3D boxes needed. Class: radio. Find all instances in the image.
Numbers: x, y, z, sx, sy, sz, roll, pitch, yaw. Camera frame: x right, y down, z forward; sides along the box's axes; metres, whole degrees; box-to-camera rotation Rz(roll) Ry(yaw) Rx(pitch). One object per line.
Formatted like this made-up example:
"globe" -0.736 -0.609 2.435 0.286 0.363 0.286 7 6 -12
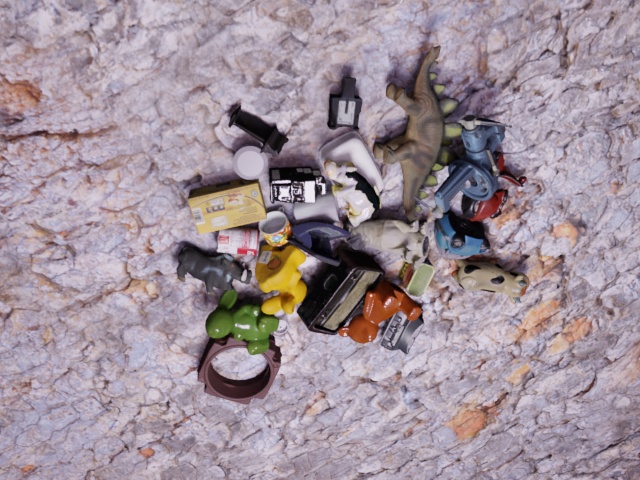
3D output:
"radio" 0.050 0.137 1.383 0.131 0.073 0.229 17 114 -48

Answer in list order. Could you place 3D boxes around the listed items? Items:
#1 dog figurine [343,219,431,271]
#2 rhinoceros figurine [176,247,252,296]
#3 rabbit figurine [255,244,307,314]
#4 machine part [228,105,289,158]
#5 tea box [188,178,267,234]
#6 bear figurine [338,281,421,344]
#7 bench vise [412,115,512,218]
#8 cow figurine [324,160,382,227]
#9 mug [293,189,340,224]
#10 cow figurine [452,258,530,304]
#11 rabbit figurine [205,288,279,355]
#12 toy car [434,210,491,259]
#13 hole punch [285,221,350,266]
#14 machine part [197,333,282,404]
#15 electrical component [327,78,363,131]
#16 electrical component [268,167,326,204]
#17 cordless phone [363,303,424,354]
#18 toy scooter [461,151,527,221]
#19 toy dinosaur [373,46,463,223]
"dog figurine" 0.169 -0.004 1.358 0.172 0.191 0.121 38 67 -54
"rhinoceros figurine" -0.267 0.075 1.351 0.190 0.073 0.112 21 99 -13
"rabbit figurine" -0.082 0.111 1.346 0.122 0.162 0.173 -4 146 22
"machine part" -0.142 -0.246 1.221 0.139 0.084 0.039 33 142 -8
"tea box" -0.219 -0.085 1.281 0.170 0.068 0.098 -12 116 -3
"bear figurine" 0.145 0.204 1.378 0.120 0.132 0.195 28 103 -27
"bench vise" 0.325 -0.151 1.193 0.240 0.129 0.223 -46 145 -14
"cow figurine" 0.077 -0.123 1.232 0.098 0.068 0.167 -28 117 3
"mug" -0.008 -0.072 1.315 0.107 0.081 0.109 -7 150 6
"cow figurine" 0.459 0.104 1.416 0.195 0.127 0.085 6 117 -7
"rabbit figurine" -0.210 0.197 1.357 0.170 0.159 0.121 7 129 -35
"toy car" 0.352 -0.001 1.379 0.161 0.109 0.103 13 135 -25
"hole punch" -0.003 -0.004 1.300 0.142 0.116 0.092 16 98 -54
"machine part" -0.219 0.340 1.464 0.201 0.087 0.201 21 109 -15
"electrical component" 0.057 -0.310 1.223 0.075 0.048 0.119 -2 114 -7
"electrical component" -0.053 -0.129 1.256 0.134 0.115 0.058 -1 116 -4
"cordless phone" 0.180 0.219 1.472 0.184 0.089 0.146 23 109 -4
"toy scooter" 0.440 -0.125 1.341 0.135 0.075 0.183 12 108 -14
"toy dinosaur" 0.233 -0.216 1.259 0.199 0.105 0.470 0 125 -12
